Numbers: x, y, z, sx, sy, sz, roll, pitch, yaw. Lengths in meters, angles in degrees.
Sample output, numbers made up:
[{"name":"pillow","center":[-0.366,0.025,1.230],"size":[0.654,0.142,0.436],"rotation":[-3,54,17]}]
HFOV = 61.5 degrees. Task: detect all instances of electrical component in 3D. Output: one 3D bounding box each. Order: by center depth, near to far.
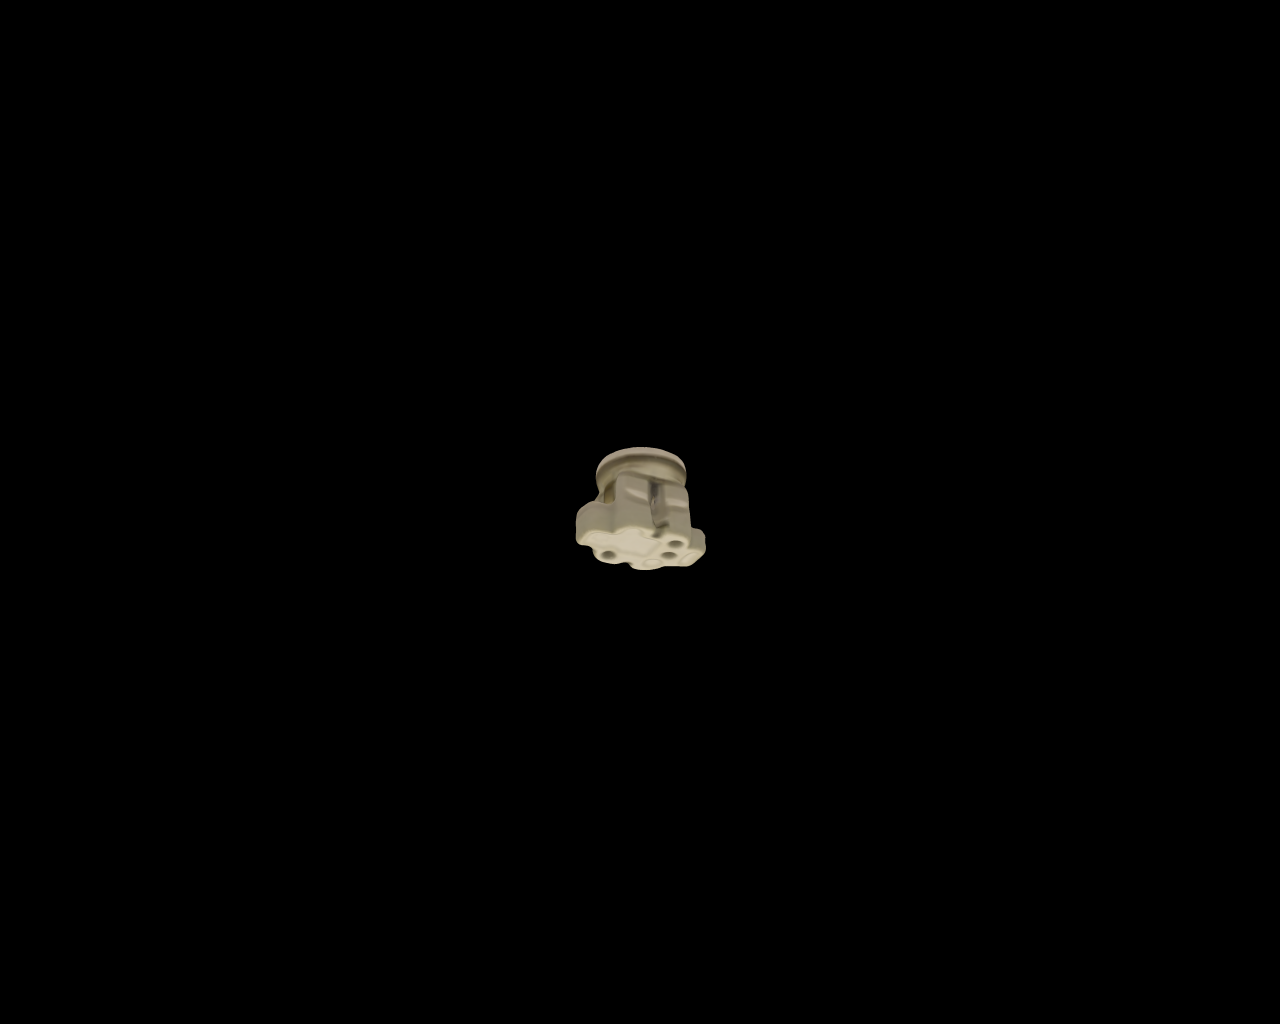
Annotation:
[{"name":"electrical component","center":[0.001,-0.003,0.650],"size":[0.078,0.057,0.058],"rotation":[13,-32,-22]}]
